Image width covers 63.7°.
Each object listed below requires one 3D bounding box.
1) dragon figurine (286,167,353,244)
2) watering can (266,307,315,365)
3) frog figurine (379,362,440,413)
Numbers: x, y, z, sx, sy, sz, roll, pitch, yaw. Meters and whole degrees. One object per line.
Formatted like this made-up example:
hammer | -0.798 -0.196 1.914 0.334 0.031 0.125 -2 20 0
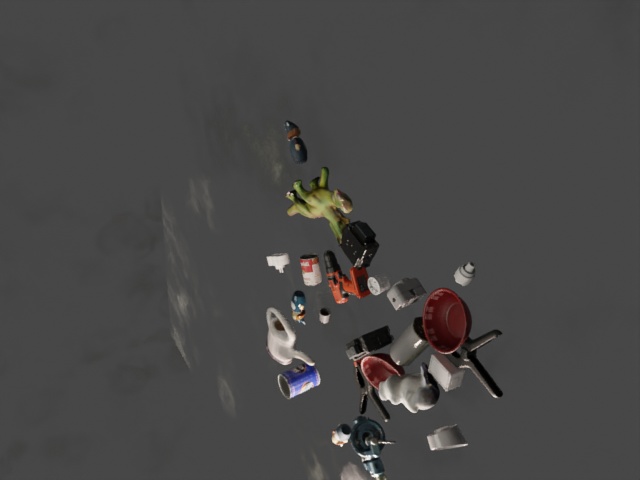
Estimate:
dragon figurine | 0.005 -0.085 1.693 0.245 0.123 0.403 58 156 10
watering can | -0.138 0.439 2.152 0.354 0.105 0.219 49 143 36
frog figurine | 0.250 0.429 1.449 0.121 0.158 0.140 53 -167 -23
